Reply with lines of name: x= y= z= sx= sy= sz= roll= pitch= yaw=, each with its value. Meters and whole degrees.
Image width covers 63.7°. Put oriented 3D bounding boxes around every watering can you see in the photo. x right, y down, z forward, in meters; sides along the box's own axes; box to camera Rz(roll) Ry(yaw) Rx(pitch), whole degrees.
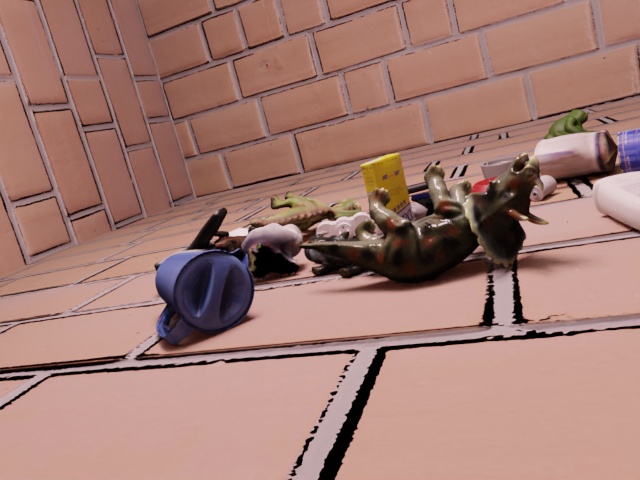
watering can: x=0.624 y=-0.210 z=1.292 sx=0.223 sy=0.104 sz=0.350 roll=-5 pitch=6 yaw=36

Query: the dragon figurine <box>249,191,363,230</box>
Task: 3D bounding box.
dragon figurine: x=0.004 y=-0.069 z=1.365 sx=0.242 sy=0.121 sz=0.414 roll=-1 pitch=12 yaw=19

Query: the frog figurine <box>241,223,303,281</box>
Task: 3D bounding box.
frog figurine: x=-0.099 y=0.010 z=1.113 sx=0.136 sy=0.121 sz=0.162 roll=-31 pitch=18 yaw=18
